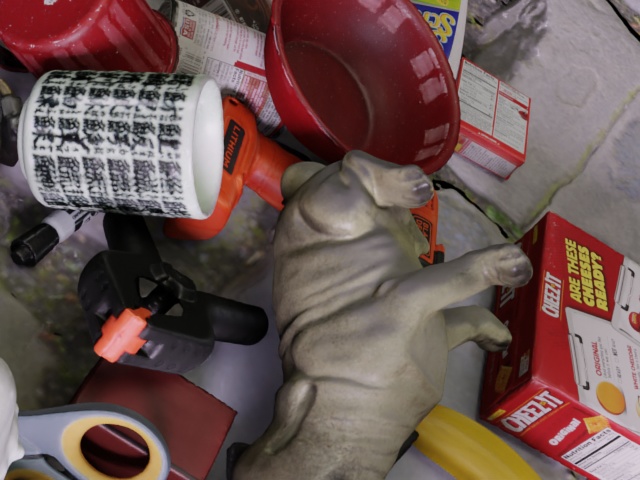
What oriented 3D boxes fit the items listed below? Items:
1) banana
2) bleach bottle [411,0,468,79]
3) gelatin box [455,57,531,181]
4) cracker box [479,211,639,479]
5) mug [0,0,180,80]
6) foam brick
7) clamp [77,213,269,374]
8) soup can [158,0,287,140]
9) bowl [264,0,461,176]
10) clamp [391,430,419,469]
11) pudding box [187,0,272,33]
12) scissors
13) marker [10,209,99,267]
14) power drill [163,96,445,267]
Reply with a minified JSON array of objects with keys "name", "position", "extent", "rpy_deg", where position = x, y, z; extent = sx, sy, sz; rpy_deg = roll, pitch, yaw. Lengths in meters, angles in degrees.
[{"name":"banana","position":[0.120,0.172,0.659],"extent":[0.069,0.037,0.198],"rpy_deg":[-18,69,-43]},{"name":"bleach bottle","position":[0.072,-0.142,0.857],"extent":[0.102,0.068,0.250],"rpy_deg":[22,49,-19]},{"name":"gelatin box","position":[0.137,-0.102,0.893],"extent":[0.073,0.030,0.089],"rpy_deg":[27,45,-13]},{"name":"cracker box","position":[0.225,0.101,0.766],"extent":[0.213,0.072,0.164],"rpy_deg":[29,44,-11]},{"name":"mug","position":[-0.155,-0.127,0.653],"extent":[0.081,0.117,0.093],"rpy_deg":[54,37,-60]},{"name":"foam brick","position":[-0.094,0.099,0.556],"extent":[0.078,0.053,0.051],"rpy_deg":[34,44,-9]},{"name":"clamp","position":[-0.079,0.037,0.583],"extent":[0.120,0.039,0.171],"rpy_deg":[32,14,-10]},{"name":"soup can","position":[-0.068,-0.117,0.734],"extent":[0.102,0.069,0.068],"rpy_deg":[18,48,-23]},{"name":"bowl","position":[0.018,-0.104,0.700],"extent":[0.161,0.055,0.162],"rpy_deg":[20,57,-34]},{"name":"clamp","position":[-0.010,0.167,0.573],"extent":[0.209,0.036,0.164],"rpy_deg":[12,50,-27]},{"name":"pudding box","position":[-0.062,-0.198,0.802],"extent":[0.089,0.039,0.113],"rpy_deg":[-37,102,-45]},{"name":"scissors","position":[-0.150,0.073,0.503],"extent":[0.201,0.096,0.016],"rpy_deg":[55,-1,-10]},{"name":"marker","position":[-0.142,-0.020,0.641],"extent":[0.020,0.020,0.121],"rpy_deg":[42,44,0]},{"name":"power drill","position":[-0.005,0.001,0.695],"extent":[0.187,0.057,0.184],"rpy_deg":[28,42,-18]}]
